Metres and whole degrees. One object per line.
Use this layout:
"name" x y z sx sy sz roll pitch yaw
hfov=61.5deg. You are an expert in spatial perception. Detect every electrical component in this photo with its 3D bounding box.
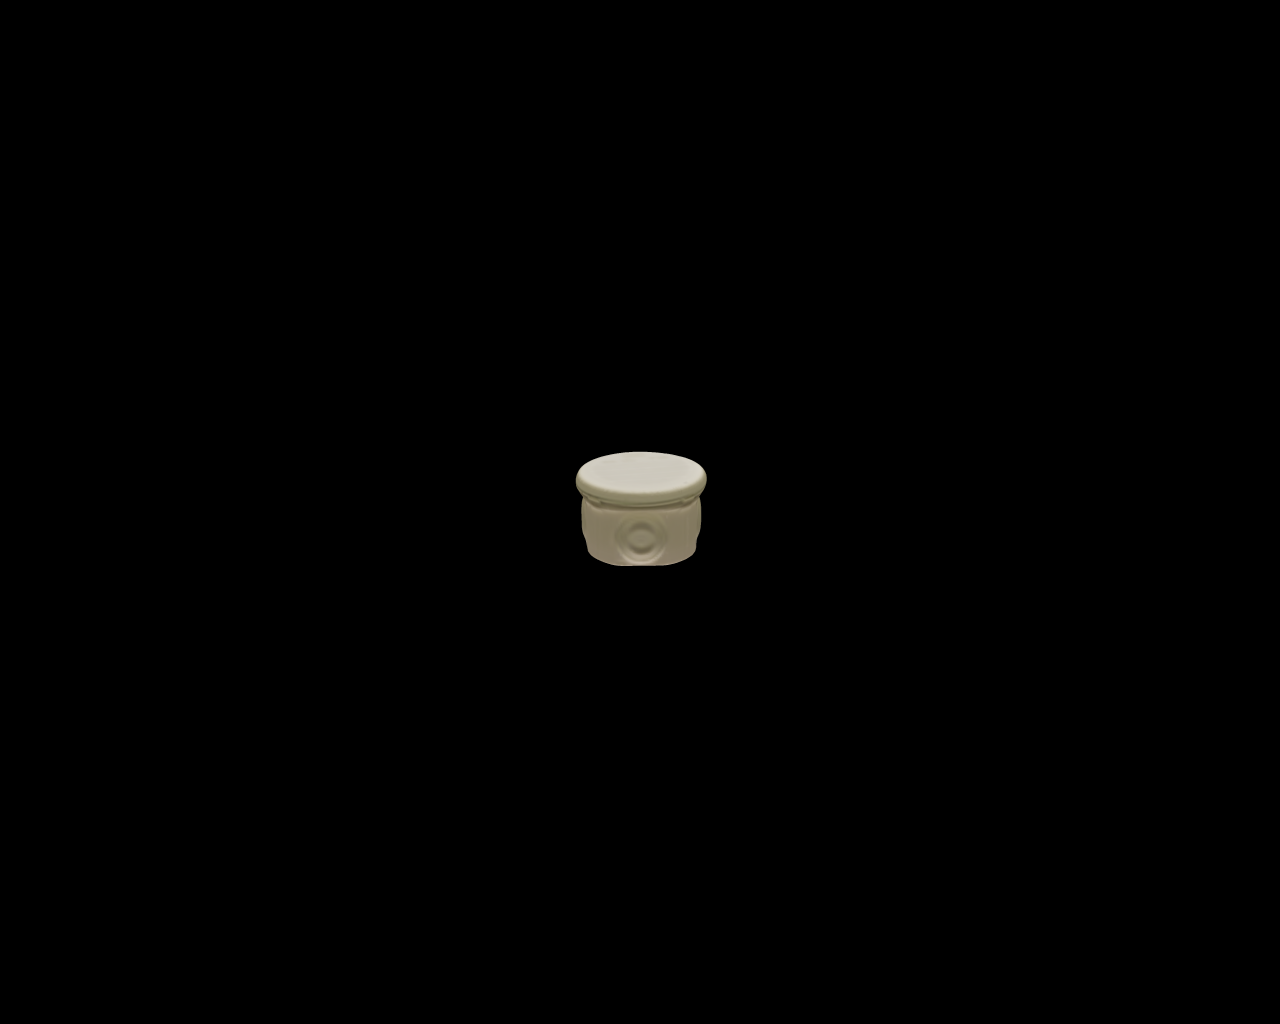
"electrical component" 0.001 -0.003 0.650 0.080 0.050 0.080 0 21 0
